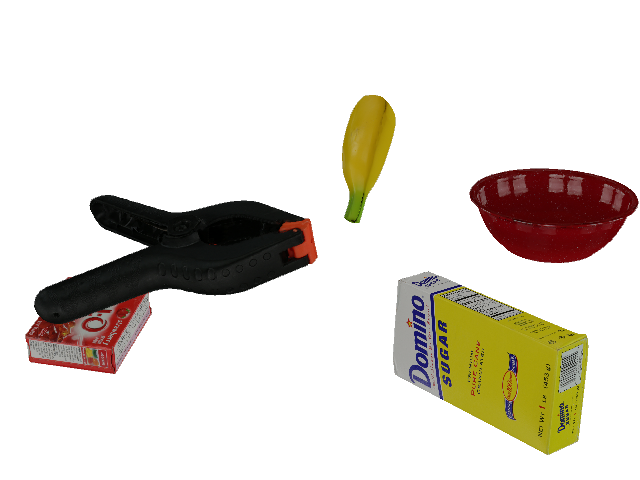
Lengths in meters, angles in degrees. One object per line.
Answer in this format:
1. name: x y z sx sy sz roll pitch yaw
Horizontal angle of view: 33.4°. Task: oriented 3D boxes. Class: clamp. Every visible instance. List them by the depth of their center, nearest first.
1. clamp: -0.091 0.011 0.662 0.172 0.039 0.120 0 42 22

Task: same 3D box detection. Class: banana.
1. banana: 0.036 -0.085 0.872 0.037 0.070 0.197 24 26 -4

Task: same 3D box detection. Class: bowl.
1. bowl: 0.227 -0.021 1.052 0.162 0.055 0.162 -1 23 0

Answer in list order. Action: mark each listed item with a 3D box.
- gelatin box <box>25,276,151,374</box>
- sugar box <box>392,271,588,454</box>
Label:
1. gelatin box: -0.185 0.066 0.863 0.073 0.030 0.089 7 32 10
2. sugar box: 0.134 0.096 0.877 0.048 0.093 0.176 -14 24 -40
